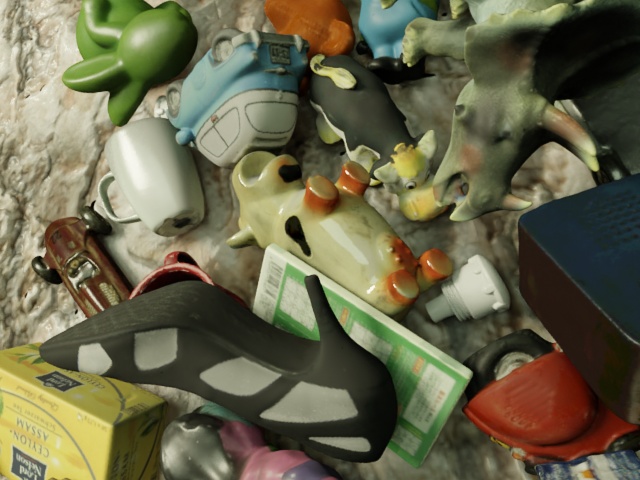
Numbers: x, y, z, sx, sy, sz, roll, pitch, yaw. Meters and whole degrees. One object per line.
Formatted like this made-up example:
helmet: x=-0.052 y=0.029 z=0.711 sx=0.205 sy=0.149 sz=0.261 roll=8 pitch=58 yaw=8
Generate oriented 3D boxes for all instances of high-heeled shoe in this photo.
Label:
high-heeled shoe: x=-0.073 y=0.106 z=0.389 sx=0.249 sy=0.086 sz=0.145 roll=-12 pitch=104 yaw=14

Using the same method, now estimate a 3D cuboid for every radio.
radio: x=0.249 y=0.010 z=0.313 sx=0.230 sy=0.073 sz=0.131 roll=-19 pitch=39 yaw=2

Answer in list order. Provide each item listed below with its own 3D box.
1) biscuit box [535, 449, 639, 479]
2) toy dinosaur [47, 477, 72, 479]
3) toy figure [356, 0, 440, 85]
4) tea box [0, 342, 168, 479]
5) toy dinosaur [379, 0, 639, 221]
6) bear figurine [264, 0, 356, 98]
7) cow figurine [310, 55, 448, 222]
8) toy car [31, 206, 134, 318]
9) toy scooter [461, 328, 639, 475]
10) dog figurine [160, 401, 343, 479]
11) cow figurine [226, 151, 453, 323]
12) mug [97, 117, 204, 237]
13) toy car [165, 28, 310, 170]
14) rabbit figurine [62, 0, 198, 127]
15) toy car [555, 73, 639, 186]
biscuit box: x=0.180 y=0.226 z=0.291 sx=0.059 sy=0.063 sz=0.202 roll=-17 pitch=86 yaw=15
toy dinosaur: x=-0.236 y=0.282 z=0.403 sx=0.472 sy=0.105 sz=0.198 roll=21 pitch=110 yaw=30
toy figure: x=0.078 y=-0.240 z=0.527 sx=0.082 sy=0.089 sz=0.180 roll=2 pitch=80 yaw=2
tea box: x=-0.226 y=0.165 z=0.475 sx=0.170 sy=0.068 sz=0.098 roll=13 pitch=98 yaw=23
toy dinosaur: x=0.177 y=-0.203 z=0.413 sx=0.192 sy=0.131 sz=0.405 roll=20 pitch=61 yaw=26
bear figurine: x=-0.023 y=-0.259 z=0.548 sx=0.120 sy=0.132 sz=0.196 roll=-23 pitch=51 yaw=55
cow figurine: x=0.053 y=-0.094 z=0.471 sx=0.068 sy=0.098 sz=0.167 roll=-37 pitch=62 yaw=-3
toy car: x=-0.225 y=0.047 z=0.545 sx=0.089 sy=0.053 sz=0.202 roll=-43 pitch=61 yaw=-3
toy scooter: x=0.195 y=0.108 z=0.357 sx=0.184 sy=0.075 sz=0.135 roll=-27 pitch=63 yaw=4
dog figurine: x=-0.021 y=0.199 z=0.391 sx=0.108 sy=0.191 sz=0.219 roll=-58 pitch=29 yaw=-4
cow figurine: x=-0.001 y=-0.001 z=0.455 sx=0.195 sy=0.085 sz=0.127 roll=47 pitch=132 yaw=13
mug: x=-0.173 y=-0.053 z=0.548 sx=0.109 sy=0.080 sz=0.107 roll=-30 pitch=72 yaw=2
toy car: x=-0.069 y=-0.120 z=0.505 sx=0.162 sy=0.109 sz=0.103 roll=-26 pitch=78 yaw=48
rabbit figurine: x=-0.202 y=-0.210 z=0.572 sx=0.170 sy=0.121 sz=0.159 roll=31 pitch=83 yaw=46
toy car: x=0.236 y=-0.102 z=0.431 sx=0.073 sy=0.056 sz=0.202 roll=-26 pitch=63 yaw=16
